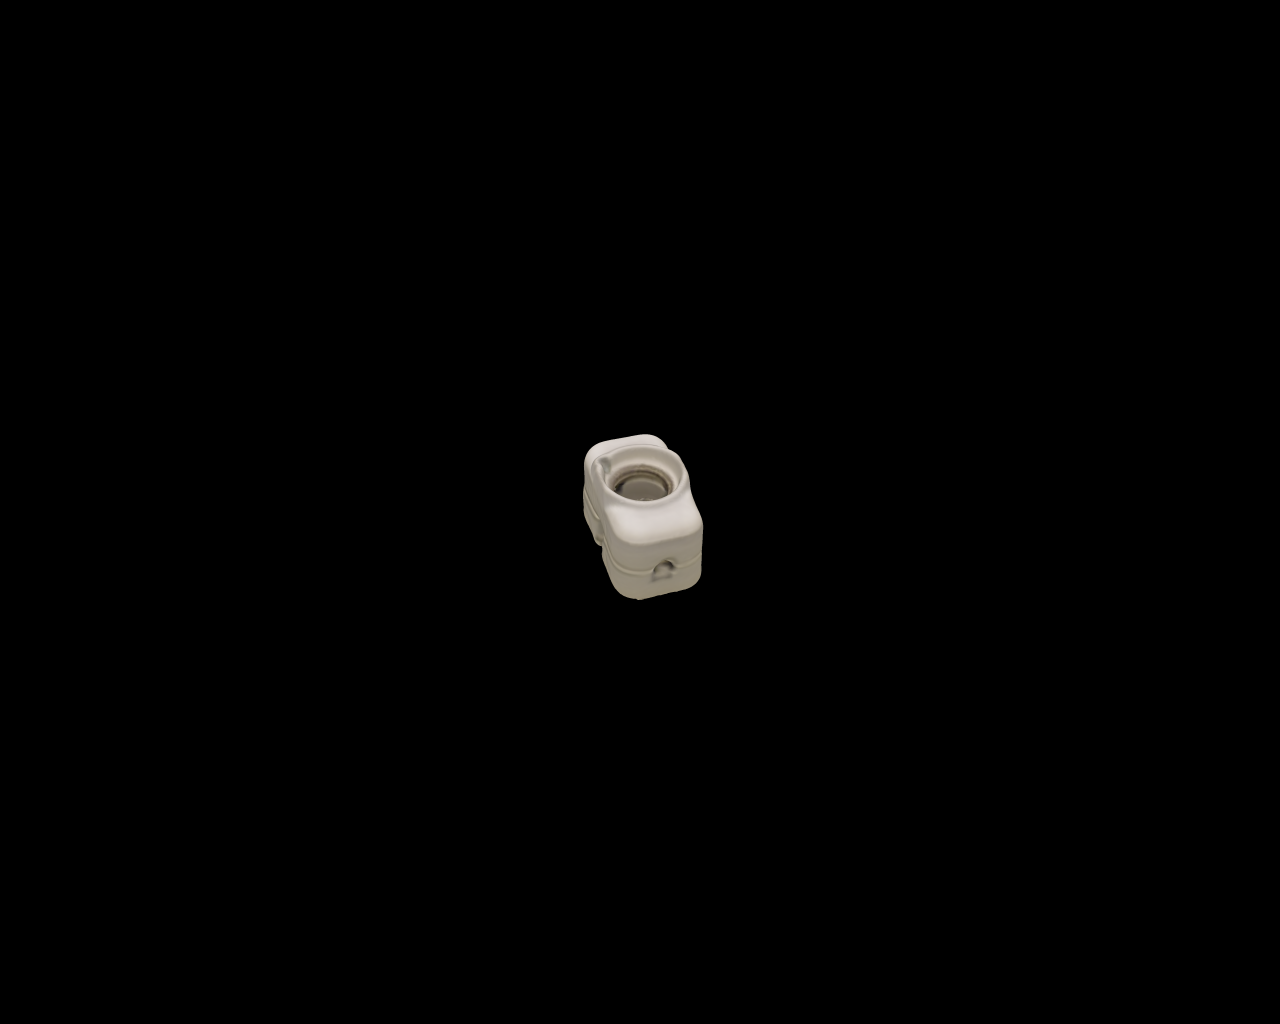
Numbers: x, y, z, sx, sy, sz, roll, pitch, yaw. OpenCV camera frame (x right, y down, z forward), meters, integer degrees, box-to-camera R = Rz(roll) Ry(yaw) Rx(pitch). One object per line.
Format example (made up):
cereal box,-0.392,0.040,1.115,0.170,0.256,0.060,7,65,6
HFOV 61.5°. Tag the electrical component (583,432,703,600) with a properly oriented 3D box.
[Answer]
electrical component,0.001,-0.003,0.650,0.054,0.059,0.095,-11,43,-12
